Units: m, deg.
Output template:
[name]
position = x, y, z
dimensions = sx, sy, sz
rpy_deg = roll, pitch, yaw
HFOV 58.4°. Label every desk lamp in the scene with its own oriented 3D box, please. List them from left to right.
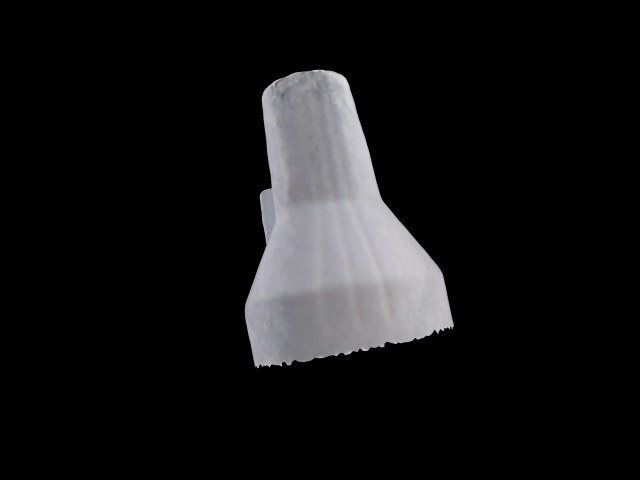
[desk lamp]
position = 0.004, 0.001, 0.400
dimensions = 0.118, 0.213, 0.203
rpy_deg = -11, 66, -4
